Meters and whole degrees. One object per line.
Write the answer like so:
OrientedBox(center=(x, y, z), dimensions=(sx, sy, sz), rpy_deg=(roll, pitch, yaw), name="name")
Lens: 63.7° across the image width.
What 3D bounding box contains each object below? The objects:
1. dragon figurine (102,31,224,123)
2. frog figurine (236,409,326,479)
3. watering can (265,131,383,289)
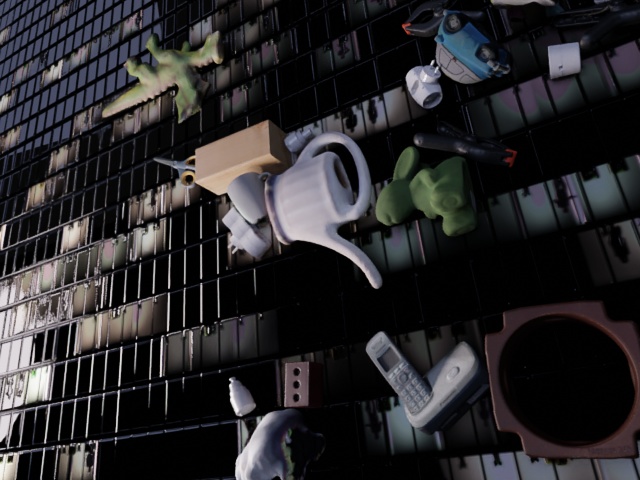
OrientedBox(center=(-0.413, -0.419, 1.405), dimensions=(0.408, 0.121, 0.246), rpy_deg=(-45, 63, 10), name="dragon figurine")
OrientedBox(center=(-0.091, 0.363, 0.898), dimensions=(0.158, 0.121, 0.140), rpy_deg=(-16, 31, 35), name="frog figurine")
OrientedBox(center=(0.003, -0.050, 1.003), dimensions=(0.222, 0.103, 0.354), rpy_deg=(-21, 63, 24), name="watering can")
